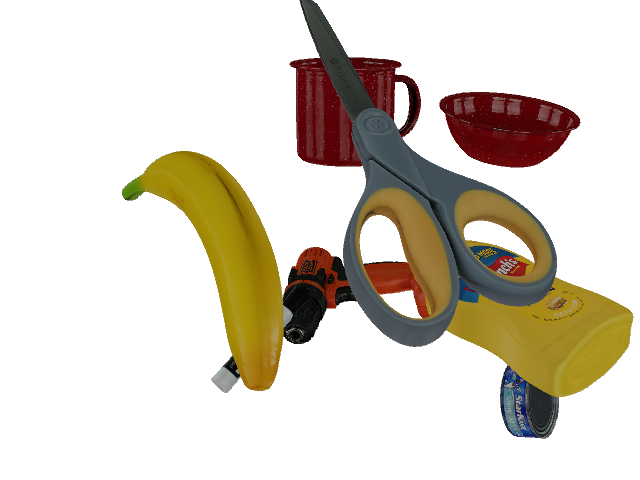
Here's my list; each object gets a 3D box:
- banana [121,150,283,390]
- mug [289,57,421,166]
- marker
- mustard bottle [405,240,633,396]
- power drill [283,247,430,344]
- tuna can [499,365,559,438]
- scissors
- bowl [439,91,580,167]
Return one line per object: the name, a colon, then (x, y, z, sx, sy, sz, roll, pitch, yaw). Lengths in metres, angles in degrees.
banana: (-0.062, 0.001, 0.643, 0.037, 0.070, 0.198, 3, 35, -37)
mug: (0.031, -0.109, 0.897, 0.117, 0.081, 0.093, -7, 17, -26)
marker: (-0.051, 0.086, 0.955, 0.020, 0.121, 0.020, 37, -19, 15)
mustard bottle: (0.141, 0.047, 0.841, 0.096, 0.058, 0.192, -28, 41, -32)
power drill: (0.051, 0.061, 1.230, 0.188, 0.057, 0.184, 0, 28, 8)
tuna can: (0.227, 0.171, 1.157, 0.034, 0.086, 0.086, -4, -2, 34)
scissors: (0.044, -0.040, 0.467, 0.096, 0.202, 0.016, 3, -40, -10)
bowl: (0.215, -0.125, 1.235, 0.162, 0.055, 0.162, 4, 23, -2)
